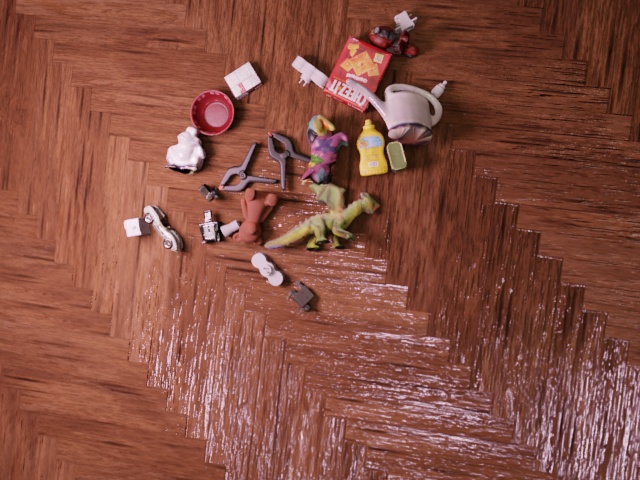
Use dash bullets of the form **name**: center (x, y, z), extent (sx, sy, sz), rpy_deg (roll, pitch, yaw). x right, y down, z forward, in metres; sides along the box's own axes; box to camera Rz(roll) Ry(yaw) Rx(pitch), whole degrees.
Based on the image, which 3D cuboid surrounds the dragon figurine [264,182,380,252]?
- **dragon figurine**: center (0.006, -0.091, 1.810), extent (0.410, 0.121, 0.246), rpy_deg (-2, 75, 4)

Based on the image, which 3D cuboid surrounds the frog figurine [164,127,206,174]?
- **frog figurine**: center (-0.476, -0.320, 1.838), extent (0.137, 0.121, 0.161), rpy_deg (2, 77, 20)

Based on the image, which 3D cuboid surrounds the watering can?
- **watering can**: center (0.253, -0.429, 1.713), extent (0.347, 0.102, 0.229), rpy_deg (5, 65, -15)
